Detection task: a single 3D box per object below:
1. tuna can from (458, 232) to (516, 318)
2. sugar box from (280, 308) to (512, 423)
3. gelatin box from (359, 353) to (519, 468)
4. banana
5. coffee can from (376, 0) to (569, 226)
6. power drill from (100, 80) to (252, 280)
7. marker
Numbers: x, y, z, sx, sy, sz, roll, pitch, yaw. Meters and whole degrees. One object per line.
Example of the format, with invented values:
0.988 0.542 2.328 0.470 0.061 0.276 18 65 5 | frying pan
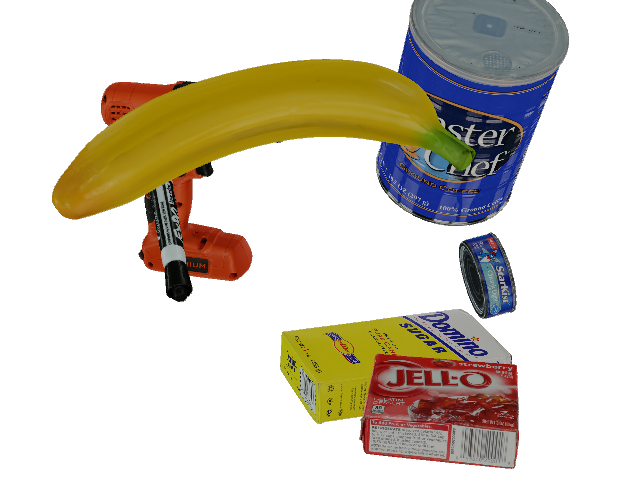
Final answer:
0.172 0.037 1.108 0.033 0.086 0.086 -15 1 -5 | tuna can
0.063 0.103 0.908 0.176 0.048 0.093 -8 27 -19 | sugar box
0.072 0.098 0.632 0.089 0.030 0.073 4 24 8 | gelatin box
-0.028 -0.053 0.500 0.197 0.037 0.070 -9 45 -12 | banana
0.099 -0.093 0.729 0.102 0.103 0.140 0 -39 -9 | coffee can
-0.106 -0.056 0.988 0.184 0.188 0.057 8 30 15 | power drill
-0.111 -0.006 0.781 0.020 0.121 0.020 -10 -37 -8 | marker
